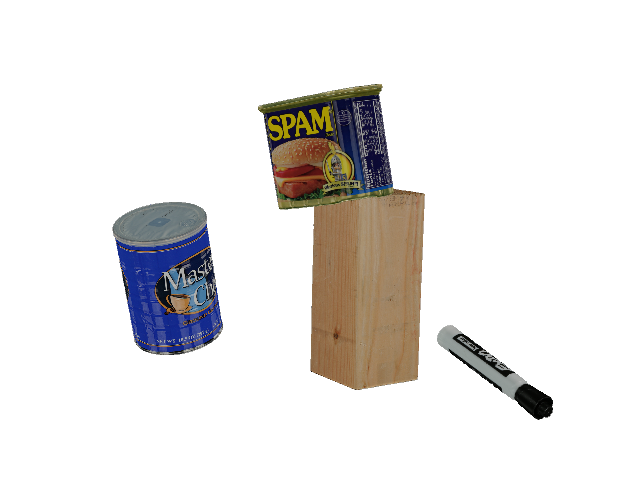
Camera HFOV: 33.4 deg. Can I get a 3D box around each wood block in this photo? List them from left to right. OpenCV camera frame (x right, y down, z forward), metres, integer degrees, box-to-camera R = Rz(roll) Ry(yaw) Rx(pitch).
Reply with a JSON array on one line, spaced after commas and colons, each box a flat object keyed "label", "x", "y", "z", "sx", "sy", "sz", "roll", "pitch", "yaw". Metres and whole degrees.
[{"label": "wood block", "x": 0.050, "y": 0.048, "z": 1.170, "sx": 0.090, "sy": 0.206, "sz": 0.091, "roll": -4, "pitch": 10, "yaw": -35}]

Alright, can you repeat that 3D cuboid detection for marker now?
[{"label": "marker", "x": 0.130, "y": 0.098, "z": 0.802, "sx": 0.020, "sy": 0.020, "sz": 0.121, "roll": 0, "pitch": 23, "yaw": -33}]

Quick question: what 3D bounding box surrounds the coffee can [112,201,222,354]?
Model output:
[{"label": "coffee can", "x": -0.168, "y": 0.041, "z": 1.186, "sx": 0.103, "sy": 0.140, "sz": 0.103, "roll": -5, "pitch": 25, "yaw": 2}]

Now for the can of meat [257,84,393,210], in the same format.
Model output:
[{"label": "can of meat", "x": 0.005, "y": -0.071, "z": 0.825, "sx": 0.102, "sy": 0.084, "sz": 0.057, "roll": -4, "pitch": 8, "yaw": 44}]
